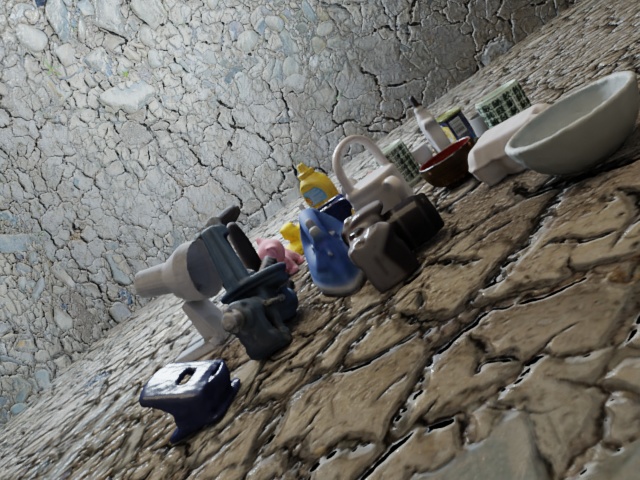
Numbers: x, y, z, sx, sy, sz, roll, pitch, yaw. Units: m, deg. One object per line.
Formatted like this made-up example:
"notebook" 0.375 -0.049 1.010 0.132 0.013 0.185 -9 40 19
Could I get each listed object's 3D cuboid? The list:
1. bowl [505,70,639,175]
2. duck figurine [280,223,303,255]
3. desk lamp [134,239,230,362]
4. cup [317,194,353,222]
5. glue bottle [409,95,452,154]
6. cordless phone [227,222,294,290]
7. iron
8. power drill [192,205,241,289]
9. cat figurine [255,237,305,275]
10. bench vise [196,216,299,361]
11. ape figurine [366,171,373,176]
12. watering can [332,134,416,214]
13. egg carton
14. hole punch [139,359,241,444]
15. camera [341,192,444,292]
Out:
"bowl" 0.321 -0.130 0.707 0.167 0.075 0.167 -35 9 7
"duck figurine" -0.071 -0.001 1.484 0.105 0.086 0.077 -41 10 -25
"desk lamp" -0.269 0.125 1.171 0.203 0.213 0.118 -32 10 25
"cup" 0.047 -0.042 1.221 0.117 0.095 0.092 -26 14 47
"glue bottle" 0.242 -0.237 1.232 0.037 0.173 0.078 -35 9 7
"cordless phone" -0.140 0.052 1.151 0.094 0.185 0.147 -36 9 1
"iron" 0.009 0.004 0.980 0.118 0.141 0.258 -36 9 1
"power drill" -0.253 0.046 1.532 0.229 0.208 0.075 -35 9 10
"cat figurine" -0.101 0.032 1.323 0.067 0.118 0.128 -34 9 15
"bench vise" -0.115 0.062 0.895 0.121 0.220 0.207 -36 9 -1
"ape figurine" 0.131 -0.109 1.256 0.076 0.092 0.077 -37 9 -4
"watering can" 0.088 -0.085 0.965 0.172 0.194 0.101 -25 14 50
"egg carton" 0.303 -0.148 0.883 0.150 0.069 0.107 -28 12 41
"hole punch" -0.179 0.208 0.800 0.101 0.091 0.109 -33 10 18
"camera" 0.106 -0.013 0.831 0.137 0.101 0.143 -35 9 8
